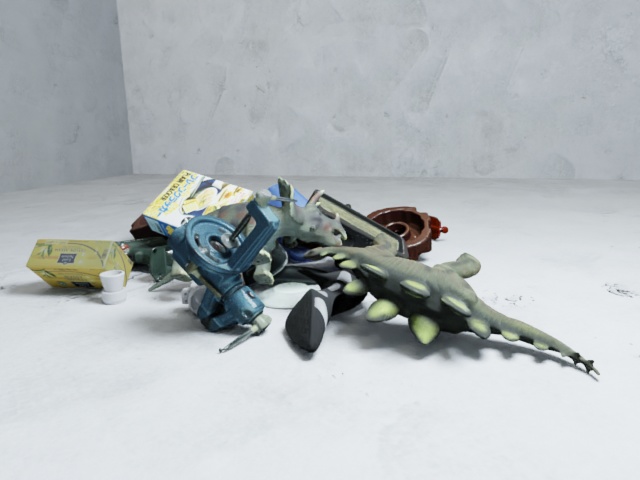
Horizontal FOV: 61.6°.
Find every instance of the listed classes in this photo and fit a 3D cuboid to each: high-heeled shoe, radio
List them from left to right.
[{"bbox_3d":[0.026,0.121,0.870,0.145,0.086,0.249,26,25,-16],"label":"high-heeled shoe"},{"bbox_3d":[0.070,-0.009,1.118,0.229,0.073,0.131,27,19,-9],"label":"radio"}]

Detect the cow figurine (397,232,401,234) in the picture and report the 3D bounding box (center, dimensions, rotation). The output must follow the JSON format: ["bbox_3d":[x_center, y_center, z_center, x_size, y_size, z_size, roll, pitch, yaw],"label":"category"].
[{"bbox_3d":[0.173,-0.006,1.371,0.168,0.068,0.098,3,19,23],"label":"cow figurine"}]

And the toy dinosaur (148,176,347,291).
[{"bbox_3d":[-0.161,-0.010,1.021,0.405,0.131,0.192,-7,54,23],"label":"toy dinosaur"}]

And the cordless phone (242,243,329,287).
[{"bbox_3d":[-0.071,0.054,1.138,0.184,0.088,0.147,8,9,-11],"label":"cordless phone"}]

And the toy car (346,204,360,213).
[{"bbox_3d":[0.052,-0.057,1.354,0.073,0.056,0.202,4,13,-9],"label":"toy car"}]

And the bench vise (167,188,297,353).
[{"bbox_3d":[-0.130,0.028,0.834,0.224,0.240,0.129,52,30,20],"label":"bench vise"}]

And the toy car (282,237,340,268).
[{"bbox_3d":[-0.002,-0.004,1.188,0.202,0.053,0.089,22,40,-25],"label":"toy car"}]

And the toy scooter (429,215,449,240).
[{"bbox_3d":[0.265,-0.032,1.458,0.184,0.075,0.135,-5,13,-37],"label":"toy scooter"}]

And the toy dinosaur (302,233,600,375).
[{"bbox_3d":[0.172,0.087,0.817,0.472,0.105,0.198,16,20,24],"label":"toy dinosaur"}]

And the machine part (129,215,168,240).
[{"bbox_3d":[-0.384,-0.064,1.420,0.202,0.087,0.201,-11,34,39],"label":"machine part"}]

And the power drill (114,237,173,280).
[{"bbox_3d":[-0.414,0.043,1.207,0.207,0.086,0.232,-2,7,37],"label":"power drill"}]

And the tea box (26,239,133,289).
[{"bbox_3d":[-0.482,0.049,1.085,0.170,0.068,0.098,-1,-32,11],"label":"tea box"}]

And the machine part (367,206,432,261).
[{"bbox_3d":[0.181,-0.012,1.272,0.179,0.055,0.179,-8,37,6],"label":"machine part"}]
